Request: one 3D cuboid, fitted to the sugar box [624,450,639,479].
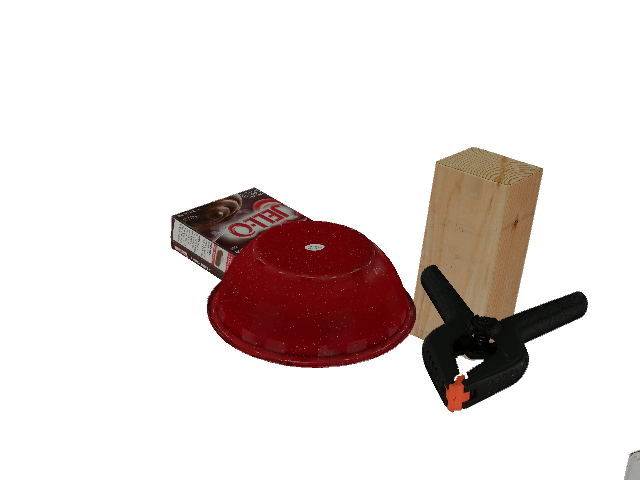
[{"bbox_3d":[0.202,0.184,0.499,0.048,0.093,0.176,-9,30,-21],"label":"sugar box"}]

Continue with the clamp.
[{"bbox_3d":[0.141,0.085,0.987,0.165,0.036,0.209,13,31,24],"label":"clamp"}]

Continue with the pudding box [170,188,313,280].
[{"bbox_3d":[-0.070,-0.005,0.998,0.090,0.039,0.113,29,36,33],"label":"pudding box"}]

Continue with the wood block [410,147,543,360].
[{"bbox_3d":[0.170,0.014,1.178,0.090,0.206,0.090,21,26,31],"label":"wood block"}]

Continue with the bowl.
[{"bbox_3d":[-0.006,0.029,0.810,0.162,0.055,0.162,2,28,-1],"label":"bowl"}]
